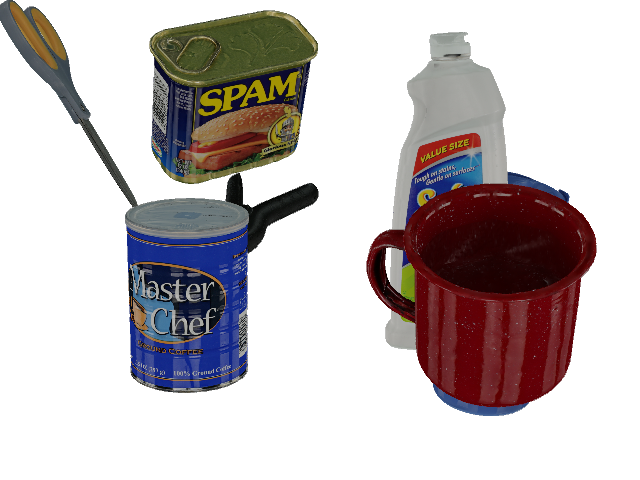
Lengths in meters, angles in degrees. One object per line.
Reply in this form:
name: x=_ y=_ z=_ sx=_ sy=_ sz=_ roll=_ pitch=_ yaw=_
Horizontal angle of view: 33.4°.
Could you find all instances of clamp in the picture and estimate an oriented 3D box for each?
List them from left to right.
clamp: x=-0.079 y=-0.024 z=1.213 sx=0.120 sy=0.039 sz=0.171 roll=-1 pitch=36 yaw=25

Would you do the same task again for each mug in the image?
mug: x=0.078 y=0.028 z=0.548 sx=0.117 sy=0.081 sz=0.093 roll=12 pitch=41 yaw=21

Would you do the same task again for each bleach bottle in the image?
bleach bottle: x=0.099 y=-0.038 z=0.855 sx=0.103 sy=0.251 sz=0.068 roll=2 pitch=15 yaw=21

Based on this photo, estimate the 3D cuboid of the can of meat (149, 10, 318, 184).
can of meat: x=-0.058 y=-0.090 z=0.680 sx=0.101 sy=0.084 sz=0.057 roll=-17 pitch=50 yaw=-26

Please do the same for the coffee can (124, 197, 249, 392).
coffee can: x=-0.112 y=0.044 z=0.905 sx=0.103 sy=0.140 sz=0.103 roll=1 pitch=17 yaw=-1

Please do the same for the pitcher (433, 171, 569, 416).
pitcher: x=0.170 y=0.058 z=1.110 sx=0.149 sy=0.243 sz=0.145 roll=5 pitch=21 yaw=8

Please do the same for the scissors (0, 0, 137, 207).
scissors: x=-0.216 y=-0.127 z=0.941 sx=0.016 sy=0.201 sz=0.096 roll=-28 pitch=26 yaw=10
